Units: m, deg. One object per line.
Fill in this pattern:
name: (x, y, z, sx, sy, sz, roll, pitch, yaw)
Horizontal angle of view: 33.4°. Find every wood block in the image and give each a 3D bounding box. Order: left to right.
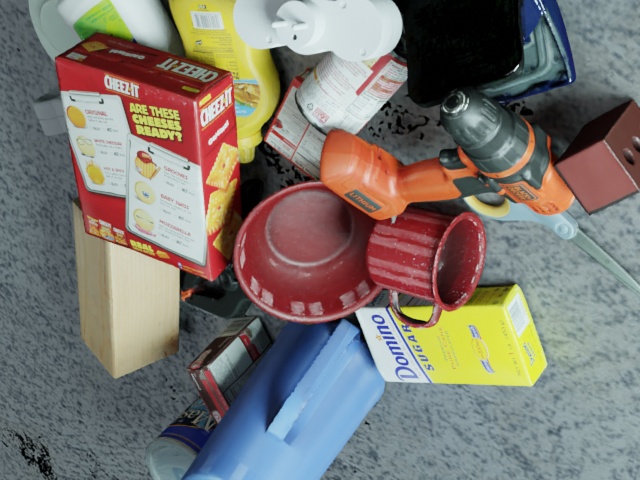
wood block: (-0.222, 0.044, 1.233, 0.090, 0.090, 0.206, 41, 139, 36)

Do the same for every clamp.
clamp: (-0.085, 0.043, 1.168, 0.210, 0.036, 0.164, -34, 83, 49)

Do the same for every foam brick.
foam brick: (0.230, -0.065, 0.843, 0.051, 0.078, 0.053, -31, 100, 44)

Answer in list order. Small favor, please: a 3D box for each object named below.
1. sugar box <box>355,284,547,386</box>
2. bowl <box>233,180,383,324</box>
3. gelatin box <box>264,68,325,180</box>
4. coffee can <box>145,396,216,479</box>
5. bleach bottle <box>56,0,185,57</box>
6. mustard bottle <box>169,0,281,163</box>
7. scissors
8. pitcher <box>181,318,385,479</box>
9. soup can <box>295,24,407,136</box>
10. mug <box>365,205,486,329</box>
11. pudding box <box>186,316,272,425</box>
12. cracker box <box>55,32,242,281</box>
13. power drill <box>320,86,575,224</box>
sugar box: (0.126, 0.095, 1.052, 0.177, 0.048, 0.093, -7, 114, 38)
bowl: (-0.007, 0.001, 1.050, 0.162, 0.055, 0.162, -4, 121, -6)
gelatin box: (-0.005, -0.108, 1.024, 0.073, 0.030, 0.089, 38, 134, 8)
coffee can: (-0.124, 0.237, 1.268, 0.103, 0.140, 0.103, 19, 129, 26)
bleach bottle: (-0.159, -0.157, 1.085, 0.103, 0.068, 0.251, -21, 108, 40)
mustard bottle: (-0.086, -0.162, 1.026, 0.096, 0.058, 0.191, 8, 123, 24)
scissors: (0.198, -0.010, 0.946, 0.096, 0.016, 0.202, -33, 96, 44)
pitcher: (-0.037, 0.194, 1.101, 0.145, 0.242, 0.149, -3, 123, 35)
soup can: (0.033, -0.143, 0.928, 0.068, 0.068, 0.102, 45, 121, 2)
mug: (0.094, 0.024, 0.991, 0.082, 0.093, 0.117, 14, 102, 35)
pudding box: (-0.091, 0.151, 1.204, 0.039, 0.113, 0.090, -12, 111, 37)
cracker box: (-0.162, -0.081, 1.049, 0.164, 0.072, 0.214, 19, 133, 22)
power drill: (0.094, -0.065, 0.875, 0.188, 0.057, 0.184, -1, 158, 38)
